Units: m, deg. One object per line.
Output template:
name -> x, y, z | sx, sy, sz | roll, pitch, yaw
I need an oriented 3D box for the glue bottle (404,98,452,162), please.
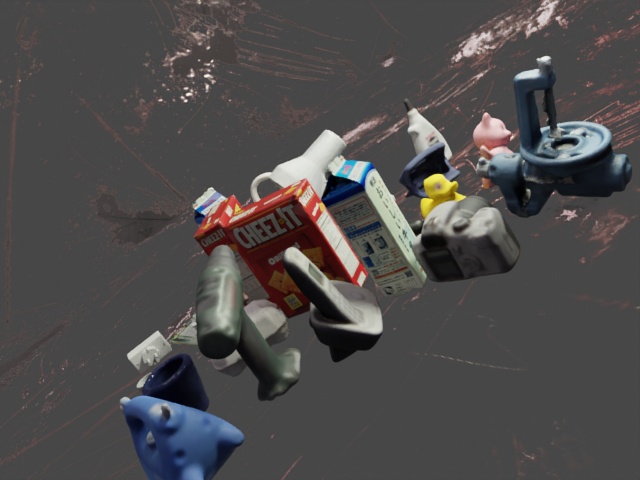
glue bottle -> 0.230, -0.239, 1.280 | 0.078, 0.173, 0.037 | -44, 21, -29

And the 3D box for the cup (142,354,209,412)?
cup -> -0.232, 0.256, 0.926 | 0.091, 0.095, 0.118 | -15, 26, 44

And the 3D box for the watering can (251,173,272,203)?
watering can -> -0.087, -0.070, 1.349 | 0.101, 0.194, 0.172 | -35, 19, -4

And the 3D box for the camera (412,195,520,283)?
camera -> 0.221, -0.018, 0.854 | 0.142, 0.101, 0.137 | -13, 27, 46

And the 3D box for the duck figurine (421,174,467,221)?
duck figurine -> 0.217, -0.078, 1.035 | 0.078, 0.086, 0.104 | -44, 21, -29

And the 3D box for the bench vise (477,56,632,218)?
bench vise -> 0.307, -0.139, 0.824 | 0.207, 0.220, 0.121 | -22, 22, 31

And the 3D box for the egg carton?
egg carton -> -0.128, 0.170, 1.009 | 0.150, 0.069, 0.107 | -37, 19, -10

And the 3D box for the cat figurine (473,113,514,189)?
cat figurine -> 0.318, -0.174, 1.059 | 0.067, 0.118, 0.128 | -19, 23, 36

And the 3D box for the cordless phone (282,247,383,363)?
cordless phone -> 0.011, 0.071, 0.845 | 0.094, 0.185, 0.147 | -30, 19, 9

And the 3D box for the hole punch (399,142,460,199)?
hole punch -> 0.218, -0.148, 1.202 | 0.109, 0.091, 0.101 | -36, 19, -7

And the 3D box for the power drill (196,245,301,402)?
power drill -> -0.115, 0.130, 0.869 | 0.075, 0.209, 0.229 | -30, 19, 10

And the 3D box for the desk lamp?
desk lamp -> 0.021, -0.117, 1.257 | 0.203, 0.214, 0.117 | -36, 19, -7

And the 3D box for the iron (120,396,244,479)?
iron -> -0.224, 0.270, 0.806 | 0.257, 0.142, 0.119 | -11, 29, 49
